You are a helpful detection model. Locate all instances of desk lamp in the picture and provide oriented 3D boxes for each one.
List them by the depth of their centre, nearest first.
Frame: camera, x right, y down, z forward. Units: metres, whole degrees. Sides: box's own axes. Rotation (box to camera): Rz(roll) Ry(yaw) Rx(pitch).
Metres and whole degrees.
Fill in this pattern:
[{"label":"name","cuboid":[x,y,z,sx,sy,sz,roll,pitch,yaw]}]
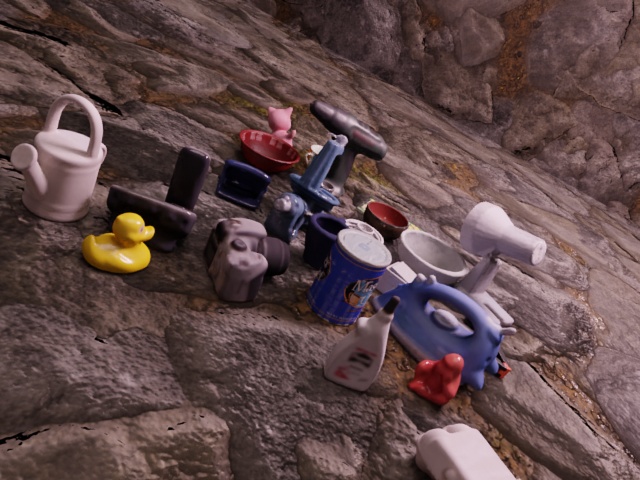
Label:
[{"label":"desk lamp","cuboid":[0.384,0.050,1.262,0.118,0.213,0.202,0,38,-42]}]

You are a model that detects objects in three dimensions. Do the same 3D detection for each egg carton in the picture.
[{"label":"egg carton","cuboid":[0.199,0.321,0.776,0.108,0.069,0.150,4,35,-38]}]

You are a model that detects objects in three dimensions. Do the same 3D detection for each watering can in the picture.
[{"label":"watering can","cuboid":[-0.395,-0.130,0.889,0.101,0.194,0.173,22,27,-11]}]

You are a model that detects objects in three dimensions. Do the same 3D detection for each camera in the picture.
[{"label":"camera","cuboid":[-0.114,0.026,0.975,0.137,0.101,0.143,10,32,-31]}]

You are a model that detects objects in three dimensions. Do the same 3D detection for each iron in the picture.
[{"label":"iron","cuboid":[0.219,0.141,1.031,0.257,0.141,0.119,39,29,22]}]

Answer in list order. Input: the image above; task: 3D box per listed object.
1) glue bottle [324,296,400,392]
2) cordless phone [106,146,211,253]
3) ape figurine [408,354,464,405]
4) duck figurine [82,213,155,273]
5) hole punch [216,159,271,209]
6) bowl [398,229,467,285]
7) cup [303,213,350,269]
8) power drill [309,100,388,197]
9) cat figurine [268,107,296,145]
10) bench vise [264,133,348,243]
[{"label":"glue bottle","cuboid":[0.073,0.149,0.850,0.078,0.173,0.037,20,28,-13]},{"label":"cordless phone","cuboid":[-0.264,-0.087,0.943,0.148,0.185,0.094,19,28,-16]},{"label":"ape figurine","cuboid":[0.199,0.220,0.930,0.076,0.092,0.077,10,31,-30]},{"label":"duck figurine","cuboid":[-0.302,-0.003,0.870,0.105,0.086,0.077,5,35,-37]},{"label":"hole punch","cuboid":[-0.161,-0.134,1.224,0.109,0.091,0.101,22,27,-10]},{"label":"bowl","cuboid":[0.238,0.053,1.278,0.168,0.074,0.167,21,27,-11]},{"label":"cup","cuboid":[0.010,0.004,1.133,0.091,0.095,0.118,32,27,10]},{"label":"power drill","cuboid":[0.044,-0.220,1.432,0.230,0.208,0.075,16,29,-22]},{"label":"cat figurine","cuboid":[-0.103,-0.299,1.536,0.067,0.117,0.127,3,35,-38]},{"label":"bench vise","cuboid":[-0.011,-0.105,1.166,0.121,0.219,0.207,26,27,-2]}]
